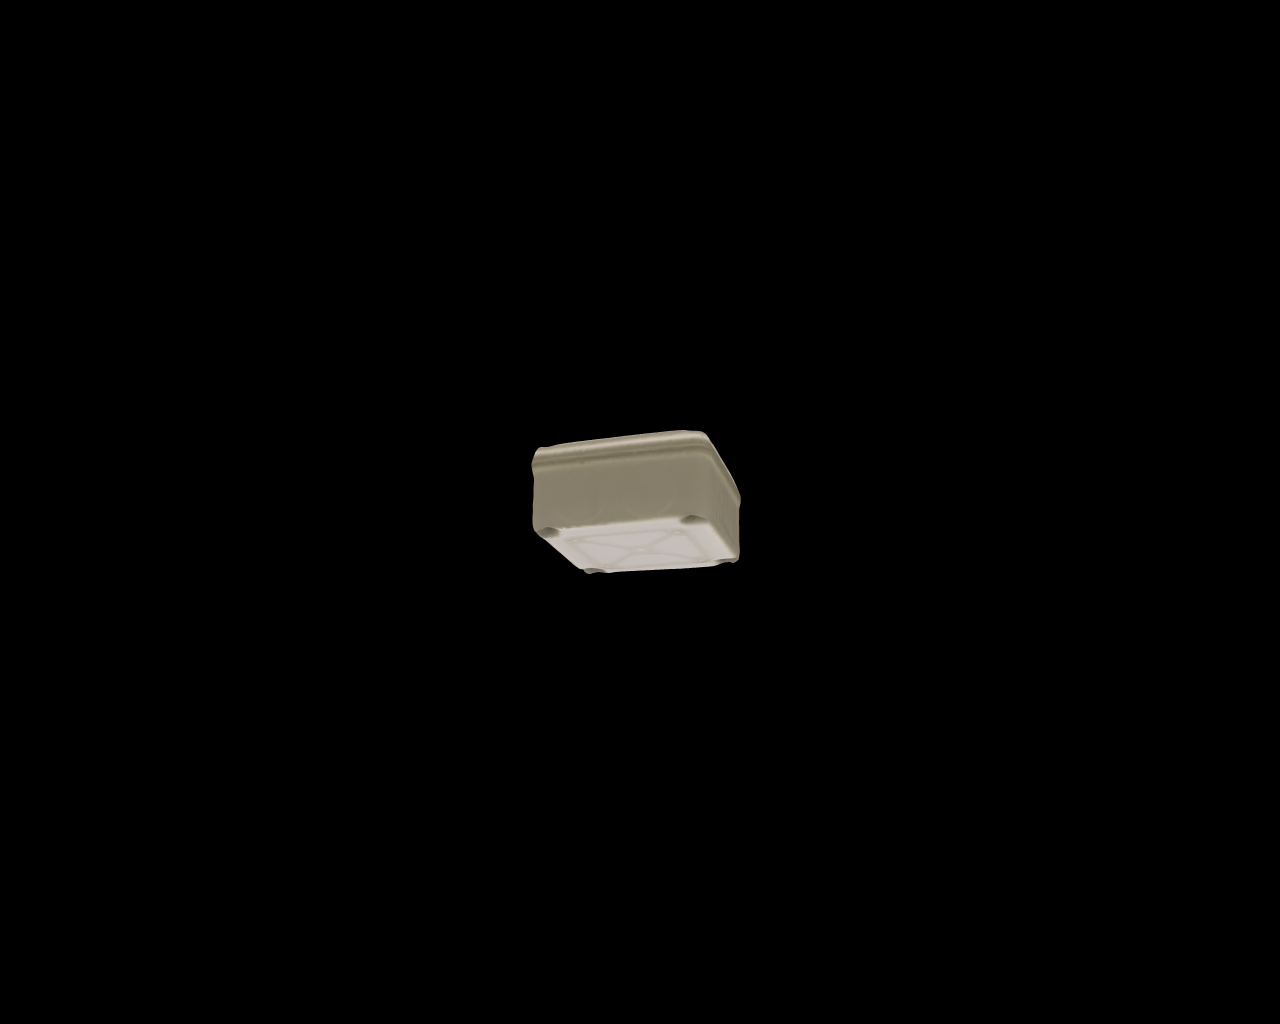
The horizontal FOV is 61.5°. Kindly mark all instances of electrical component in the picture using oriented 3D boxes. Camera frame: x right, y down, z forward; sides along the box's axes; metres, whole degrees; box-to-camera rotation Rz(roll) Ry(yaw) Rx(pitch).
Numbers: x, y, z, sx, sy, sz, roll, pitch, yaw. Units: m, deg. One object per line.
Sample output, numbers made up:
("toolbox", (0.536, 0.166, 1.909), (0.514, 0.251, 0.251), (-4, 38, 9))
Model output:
("electrical component", (0.001, -0.003, 0.650), (0.109, 0.056, 0.108), (-5, -19, 15))
